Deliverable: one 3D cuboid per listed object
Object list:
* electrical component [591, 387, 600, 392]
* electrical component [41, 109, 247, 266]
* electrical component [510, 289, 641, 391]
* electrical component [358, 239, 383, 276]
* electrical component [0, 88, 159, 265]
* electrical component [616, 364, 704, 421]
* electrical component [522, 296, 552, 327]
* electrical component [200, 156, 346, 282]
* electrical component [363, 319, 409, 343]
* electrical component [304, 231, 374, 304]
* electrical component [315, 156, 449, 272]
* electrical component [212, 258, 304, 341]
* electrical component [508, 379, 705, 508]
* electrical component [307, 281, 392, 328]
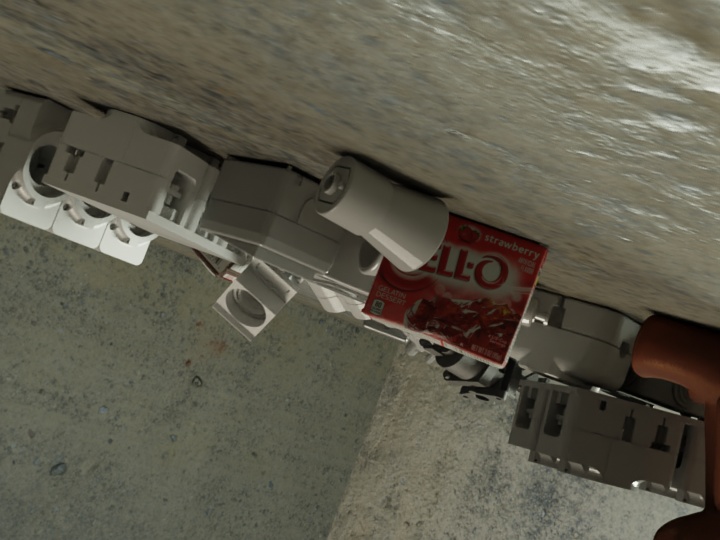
[{"bbox_3d":[0.202,0.082,0.917,0.043,0.062,0.043,21,176,2],"label":"electrical component"},{"bbox_3d":[-0.140,-0.060,0.774,0.089,0.061,0.150,19,175,22],"label":"electrical component"},{"bbox_3d":[0.157,0.055,0.814,0.095,0.059,0.054,17,174,43],"label":"electrical component"},{"bbox_3d":[0.033,-0.009,0.705,0.055,0.045,0.045,22,175,-21],"label":"electrical component"},{"bbox_3d":[-0.223,-0.069,0.849,0.062,0.089,0.150,18,175,35],"label":"electrical component"},{"bbox_3d":[0.237,0.083,0.850,0.100,0.048,0.100,21,176,-19],"label":"electrical component"},{"bbox_3d":[0.103,0.022,0.795,0.078,0.040,0.040,20,175,12],"label":"electrical component"},{"bbox_3d":[-0.061,-0.034,0.719,0.062,0.061,0.096,24,174,-38],"label":"electrical component"},{"bbox_3d":[0.035,0.033,1.058,0.047,0.065,0.076,20,176,5],"label":"electrical component"},{"bbox_3d":[0.010,-0.005,0.785,0.109,0.056,0.109,22,175,-20],"label":"electrical component"},{"bbox_3d":[0.009,-0.032,0.571,0.065,0.044,0.044,29,172,-28],"label":"electrical component"},{"bbox_3d":[-0.076,0.014,0.851,0.042,0.063,0.081,43,135,-3],"label":"electrical component"},{"bbox_3d":[0.219,0.137,0.815,0.186,0.060,0.105,16,174,-13],"label":"electrical component"},{"bbox_3d":[0.000,0.000,0.932,0.138,0.052,0.073,11,139,51],"label":"electrical component"}]
